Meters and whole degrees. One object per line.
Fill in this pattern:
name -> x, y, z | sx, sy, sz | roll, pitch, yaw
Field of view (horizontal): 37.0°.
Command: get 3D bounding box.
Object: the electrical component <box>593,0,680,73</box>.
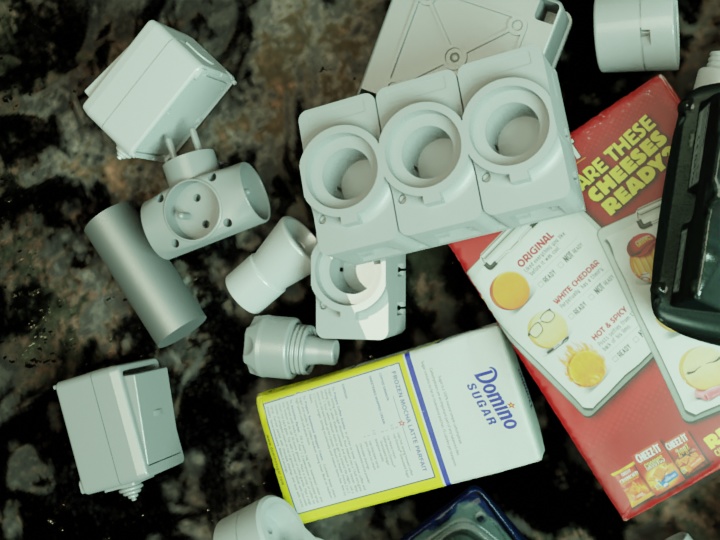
electrical component -> 0.172, -0.149, 0.667 | 0.047, 0.055, 0.055 | -2, 90, 20

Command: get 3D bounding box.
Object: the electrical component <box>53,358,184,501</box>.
electrical component -> -0.165, 0.115, 0.765 | 0.061, 0.062, 0.096 | -17, 86, 16

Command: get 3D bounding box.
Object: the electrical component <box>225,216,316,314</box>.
electrical component -> -0.061, -0.001, 0.744 | 0.065, 0.044, 0.044 | -40, 80, 18

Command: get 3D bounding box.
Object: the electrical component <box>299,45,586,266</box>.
electrical component -> 0.046, -0.064, 0.633 | 0.150, 0.062, 0.089 | -13, 78, 19

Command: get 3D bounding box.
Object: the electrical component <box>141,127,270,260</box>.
electrical component -> -0.111, -0.057, 0.731 | 0.077, 0.044, 0.079 | -20, 86, 15

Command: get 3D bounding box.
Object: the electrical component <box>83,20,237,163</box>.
electrical component -> -0.147, -0.121, 0.755 | 0.061, 0.062, 0.096 | 44, 102, 11

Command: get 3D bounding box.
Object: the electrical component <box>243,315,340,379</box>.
electrical component -> -0.046, 0.054, 0.739 | 0.062, 0.043, 0.043 | 4, 92, 15

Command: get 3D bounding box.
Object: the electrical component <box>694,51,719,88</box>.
electrical component -> 0.225, -0.119, 0.662 | 0.035, 0.035, 0.061 | 15, 92, 15

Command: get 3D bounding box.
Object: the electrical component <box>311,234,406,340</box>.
electrical component -> 0.000, 0.000, 0.718 | 0.050, 0.056, 0.089 | 0, 91, 16

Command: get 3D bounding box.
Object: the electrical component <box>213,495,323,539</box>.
electrical component -> -0.050, 0.215, 0.715 | 0.074, 0.052, 0.138 | -31, 114, 23

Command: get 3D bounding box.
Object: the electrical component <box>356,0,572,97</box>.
electrical component -> 0.066, -0.133, 0.696 | 0.109, 0.056, 0.108 | 22, 97, 15

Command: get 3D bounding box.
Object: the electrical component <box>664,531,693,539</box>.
electrical component -> 0.196, 0.217, 0.671 | 0.079, 0.044, 0.077 | -39, 81, 14
